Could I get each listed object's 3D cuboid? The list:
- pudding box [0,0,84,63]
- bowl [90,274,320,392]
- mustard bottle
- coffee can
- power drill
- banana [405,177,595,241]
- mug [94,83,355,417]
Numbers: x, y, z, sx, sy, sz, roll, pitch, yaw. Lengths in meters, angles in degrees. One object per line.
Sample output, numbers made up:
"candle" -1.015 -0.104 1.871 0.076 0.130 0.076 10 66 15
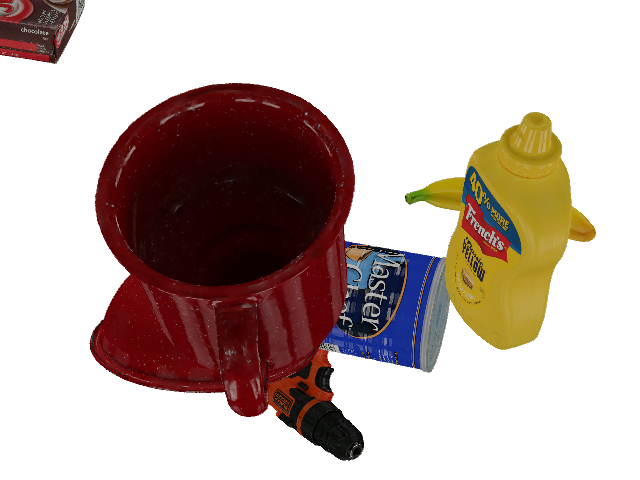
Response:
"pudding box" -0.247 -0.191 0.876 0.090 0.039 0.113 9 35 -3
"bowl" -0.079 0.045 0.742 0.162 0.055 0.162 2 20 -1
"mustard bottle" 0.135 -0.014 0.756 0.058 0.096 0.192 -14 -39 -16
"coffee can" 0.039 0.054 0.956 0.140 0.103 0.102 10 2 14
"power drill" 0.010 0.141 1.242 0.057 0.188 0.185 15 11 -44
"banana" 0.191 -0.034 1.106 0.198 0.037 0.069 11 39 22
"mug" -0.030 0.011 0.407 0.093 0.117 0.081 -9 -31 -1
